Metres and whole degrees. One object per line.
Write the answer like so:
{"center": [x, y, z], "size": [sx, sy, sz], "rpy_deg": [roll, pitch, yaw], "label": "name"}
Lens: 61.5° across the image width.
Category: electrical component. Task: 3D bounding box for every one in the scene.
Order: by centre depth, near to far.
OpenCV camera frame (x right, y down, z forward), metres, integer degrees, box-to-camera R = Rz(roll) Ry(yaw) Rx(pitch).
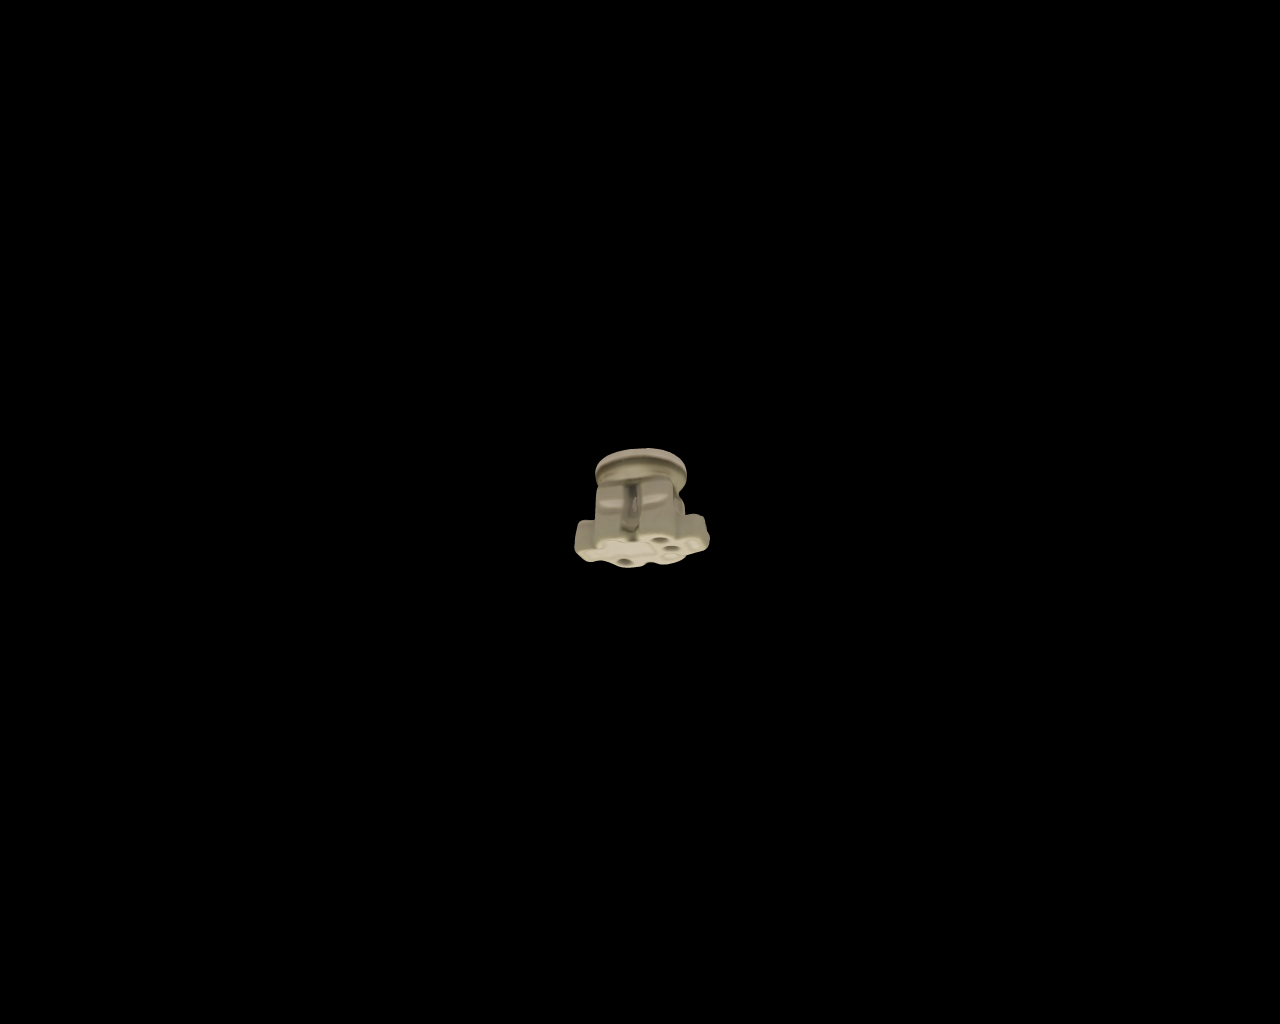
{"center": [0.001, -0.003, 0.650], "size": [0.078, 0.057, 0.058], "rpy_deg": [-6, -24, 14], "label": "electrical component"}
